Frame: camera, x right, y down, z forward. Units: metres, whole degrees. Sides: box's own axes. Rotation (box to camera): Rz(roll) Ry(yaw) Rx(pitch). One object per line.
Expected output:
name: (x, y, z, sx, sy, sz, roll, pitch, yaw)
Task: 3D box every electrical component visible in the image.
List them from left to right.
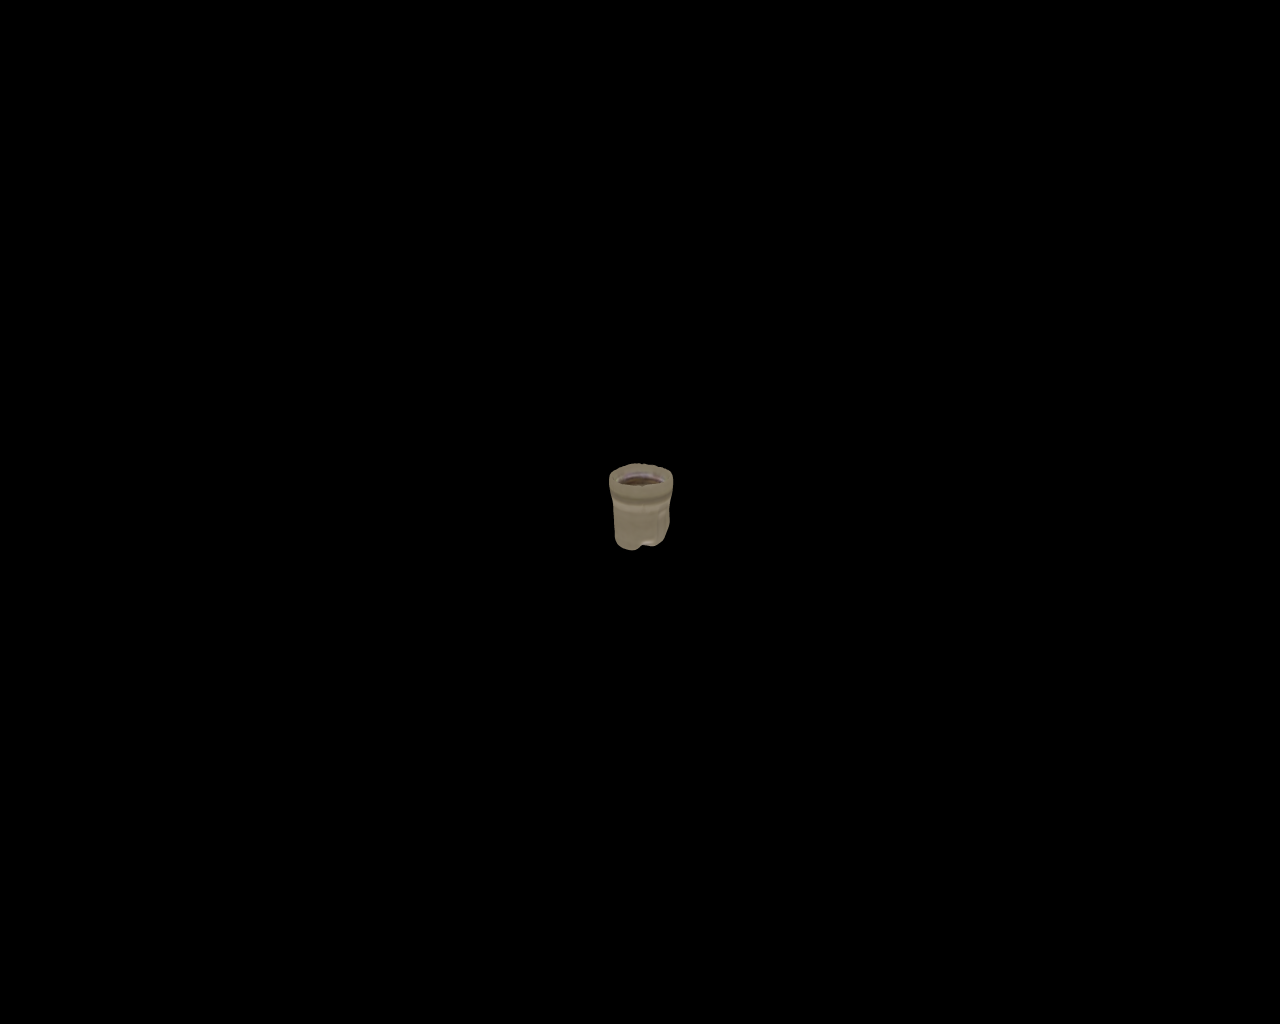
electrical component: (0.001, -0.003, 0.650, 0.040, 0.046, 0.040, 0, 24, 0)
